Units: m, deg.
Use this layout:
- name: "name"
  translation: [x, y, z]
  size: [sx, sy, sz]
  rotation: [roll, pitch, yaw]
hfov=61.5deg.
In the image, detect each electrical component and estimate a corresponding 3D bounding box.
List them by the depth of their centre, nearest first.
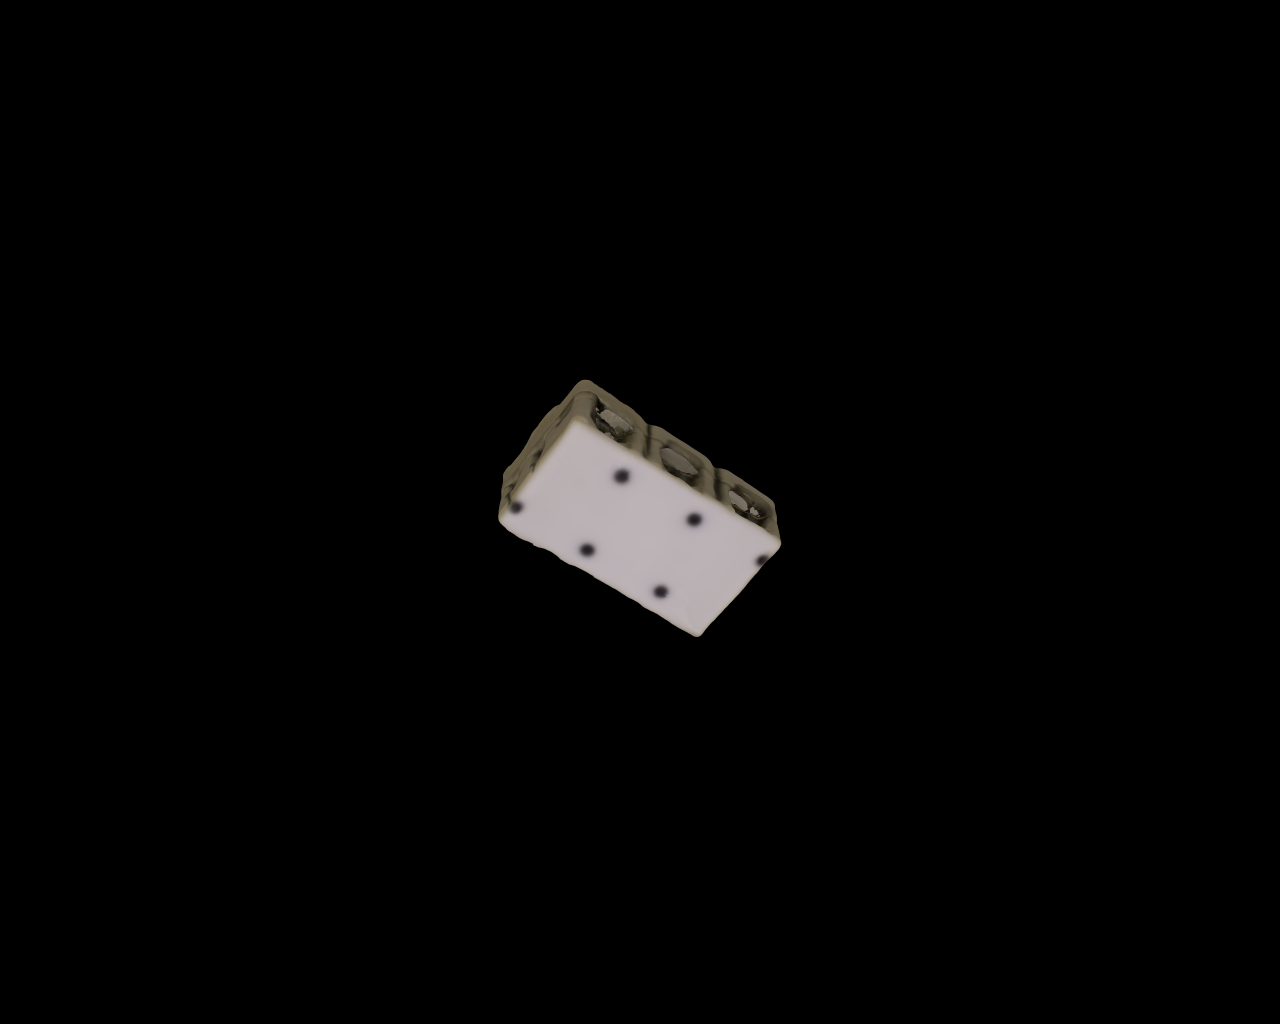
- name: "electrical component"
  translation: [0.001, -0.003, 0.650]
  size: [0.150, 0.089, 0.062]
  rotation: [32, 26, -18]
